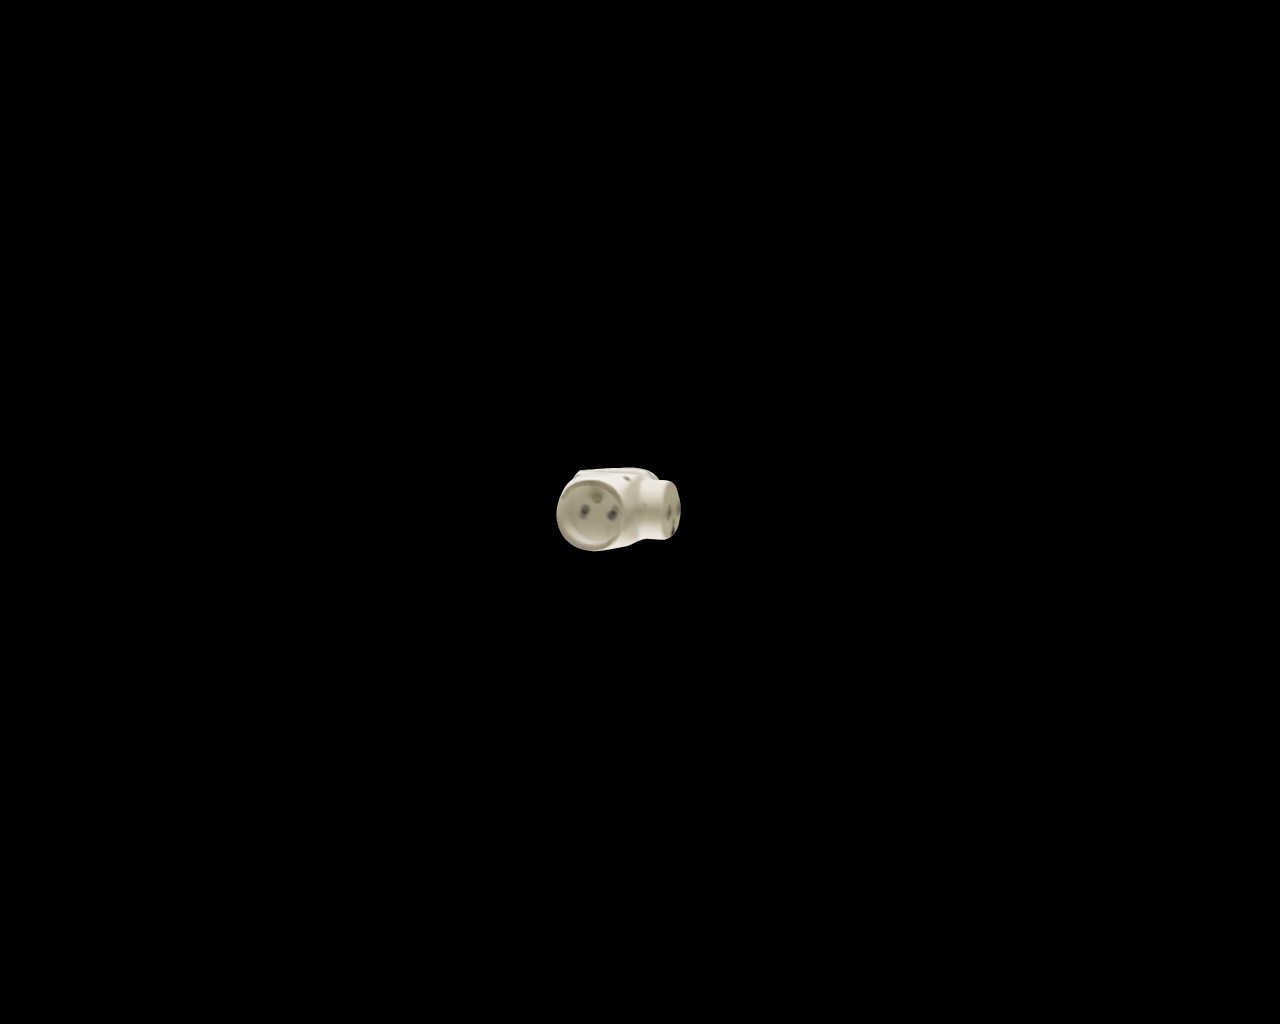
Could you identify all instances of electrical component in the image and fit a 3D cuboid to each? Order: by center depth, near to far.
[{"bbox_3d":[0.001,-0.003,0.650,0.079,0.043,0.077,3,8,19],"label":"electrical component"}]
